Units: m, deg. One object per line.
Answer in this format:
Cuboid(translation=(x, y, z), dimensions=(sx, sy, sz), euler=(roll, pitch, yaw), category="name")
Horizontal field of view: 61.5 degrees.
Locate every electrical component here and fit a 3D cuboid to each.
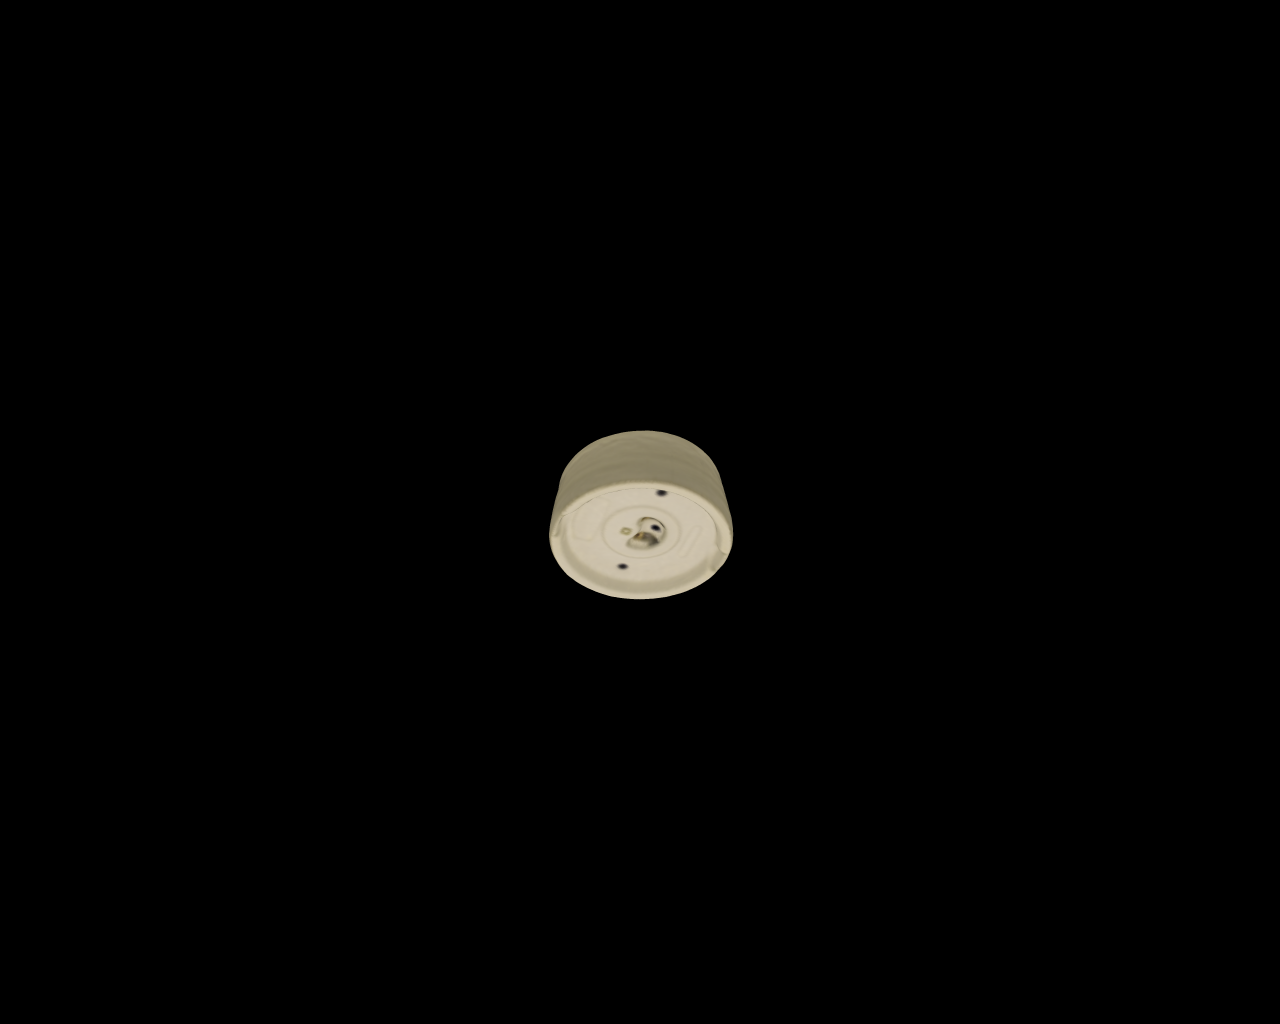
Cuboid(translation=(0.001, -0.003, 0.650), dimensions=(0.108, 0.060, 0.108), euler=(0, -43, 0), category="electrical component")
